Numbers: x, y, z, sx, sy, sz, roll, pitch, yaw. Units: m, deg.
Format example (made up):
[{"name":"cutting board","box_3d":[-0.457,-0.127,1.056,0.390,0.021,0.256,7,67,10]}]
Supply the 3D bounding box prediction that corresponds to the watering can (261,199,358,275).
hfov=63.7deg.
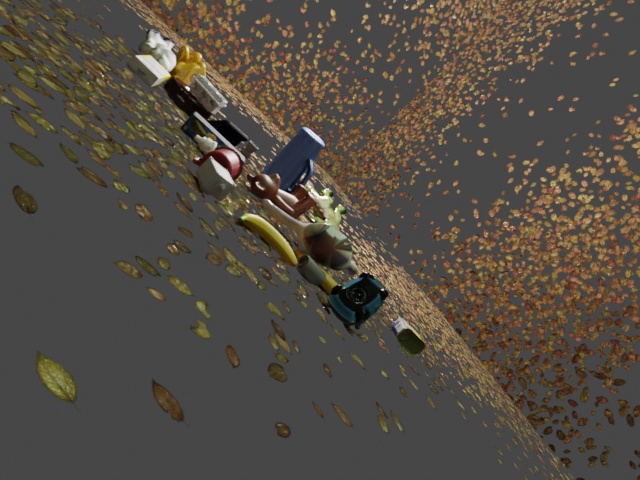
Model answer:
[{"name":"watering can","box_3d":[-0.027,-0.008,1.453,0.347,0.104,0.223,37,-7,-5]}]

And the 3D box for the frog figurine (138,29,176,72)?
[{"name":"frog figurine","box_3d":[-0.544,-0.616,1.747,0.122,0.162,0.135,-22,-25,10]}]

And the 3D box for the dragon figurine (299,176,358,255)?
[{"name":"dragon figurine","box_3d":[0.006,-0.100,1.980,0.121,0.408,0.246,-38,11,17]}]
